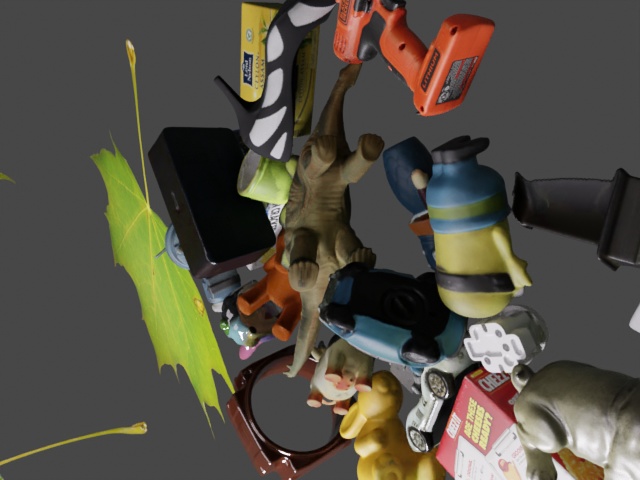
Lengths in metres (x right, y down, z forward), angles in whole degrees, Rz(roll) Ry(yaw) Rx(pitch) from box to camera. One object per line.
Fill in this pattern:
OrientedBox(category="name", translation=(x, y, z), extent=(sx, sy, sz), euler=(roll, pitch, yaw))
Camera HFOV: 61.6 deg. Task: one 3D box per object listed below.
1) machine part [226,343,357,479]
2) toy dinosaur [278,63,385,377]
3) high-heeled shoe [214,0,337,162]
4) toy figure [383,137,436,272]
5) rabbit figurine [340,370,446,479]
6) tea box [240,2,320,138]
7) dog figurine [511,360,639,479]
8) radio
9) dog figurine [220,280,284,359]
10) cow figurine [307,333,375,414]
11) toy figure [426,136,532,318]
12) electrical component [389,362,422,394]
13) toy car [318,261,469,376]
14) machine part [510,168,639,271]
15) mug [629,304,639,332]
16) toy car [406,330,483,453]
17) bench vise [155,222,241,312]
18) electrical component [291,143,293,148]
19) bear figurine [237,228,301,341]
OrientedBox(category="machine part", translation=(-0.047, 0.298, 0.950), extent=(0.201, 0.201, 0.087), euler=(55, 144, 24))
OrientedBox(category="toy dinosaur", translation=(-0.001, -0.002, 0.721), extent=(0.199, 0.105, 0.470), euler=(-131, 50, -72))
OrientedBox(category="high-heeled shoe", translation=(-0.016, -0.207, 0.657), extent=(0.145, 0.249, 0.086), euler=(43, -158, -25))
OrientedBox(category="toy figure", translation=(0.120, -0.039, 0.608), extent=(0.058, 0.064, 0.154), euler=(-23, 92, 27))
OrientedBox(category="rabbit figurine", translation=(0.102, 0.285, 0.818), extent=(0.162, 0.122, 0.173), euler=(148, 114, -69))
OrientedBox(category="tea box", translation=(-0.059, -0.235, 0.747), extent=(0.098, 0.068, 0.169), euler=(31, 128, 41))
OrientedBox(category="dog figurine", translation=(0.243, 0.131, 0.422), extent=(0.173, 0.121, 0.190), euler=(30, 147, 23))
OrientedBox(category="radio", translation=(-0.168, -0.065, 0.848), extent=(0.073, 0.131, 0.229), euler=(-35, 74, 49))
OrientedBox(category="dog figurine", translation=(-0.144, 0.171, 1.067), extent=(0.108, 0.191, 0.219), euler=(55, 133, 12))
OrientedBox(category="cow figurine", translation=(0.028, 0.198, 0.836), extent=(0.085, 0.127, 0.194), euler=(20, 142, -3))
OrientedBox(category="toy figure", translation=(0.150, -0.010, 0.544), extent=(0.082, 0.089, 0.180), euler=(-61, -46, -71))
OrientedBox(category="electrical component", translation=(0.119, 0.174, 0.756), extent=(0.102, 0.045, 0.078), euler=(47, 143, 33))
OrientedBox(category="toy car", translation=(0.080, 0.096, 0.613), extent=(0.162, 0.109, 0.102), euler=(11, 141, 10))
OrientedBox(category="machine part", translation=(0.224, -0.023, 0.455), extent=(0.139, 0.039, 0.084), euler=(25, 113, 55))
OrientedBox(category="mug", translation=(0.291, 0.043, 0.366), extent=(0.107, 0.081, 0.109), euler=(33, 137, 30))
OrientedBox(category="toy car", translation=(0.156, 0.198, 0.680), extent=(0.056, 0.073, 0.201), euler=(45, 143, 39))
OrientedBox(category="bench vise", translation=(-0.246, 0.032, 1.107), extent=(0.241, 0.129, 0.223), euler=(16, 137, 56))
OrientedBox(category="electrical component", translation=(-0.063, -0.192, 0.849), extent=(0.094, 0.021, 0.063), euler=(64, 150, 10))
OrientedBox(category="bear figurine", translation=(-0.054, 0.056, 0.892), extent=(0.120, 0.132, 0.195), euler=(34, 145, 13))
